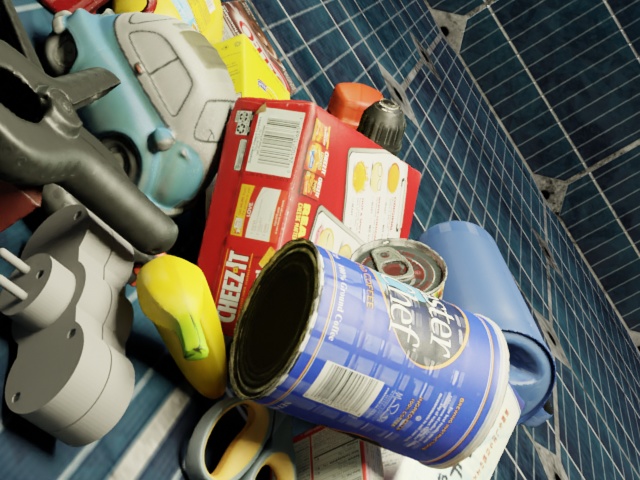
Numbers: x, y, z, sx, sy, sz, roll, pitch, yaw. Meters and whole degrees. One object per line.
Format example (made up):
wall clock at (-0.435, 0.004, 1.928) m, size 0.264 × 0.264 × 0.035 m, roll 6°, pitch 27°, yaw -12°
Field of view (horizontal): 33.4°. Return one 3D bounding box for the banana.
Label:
banana at (-0.078, 0.049, 0.606) m, size 0.198 × 0.037 × 0.069 m, roll 92°, pitch -13°, yaw -77°

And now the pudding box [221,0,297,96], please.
pudding box at (-0.074, -0.184, 1.075) m, size 0.113 × 0.039 × 0.090 m, roll 57°, pitch 18°, yaw -6°

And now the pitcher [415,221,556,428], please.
pitcher at (0.168, 0.089, 1.156) m, size 0.243 × 0.145 × 0.149 m, roll -96°, pitch -176°, yaw -58°

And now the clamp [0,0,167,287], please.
clamp at (-0.168, -0.056, 0.627) m, size 0.210 × 0.036 × 0.164 m, roll 54°, pitch 18°, yaw -8°

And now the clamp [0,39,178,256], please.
clamp at (-0.134, -0.049, 0.536) m, size 0.120 × 0.039 × 0.171 m, roll 57°, pitch 20°, yaw 15°

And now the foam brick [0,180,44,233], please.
foam brick at (-0.185, -0.043, 0.540) m, size 0.078 × 0.051 × 0.053 m, roll 46°, pitch 22°, yaw -35°

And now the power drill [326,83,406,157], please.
power drill at (0.034, -0.078, 1.011) m, size 0.057 × 0.185 × 0.187 m, roll 14°, pitch 31°, yaw -9°

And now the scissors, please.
scissors at (-0.016, 0.112, 0.697) m, size 0.201 × 0.016 × 0.096 m, roll -36°, pitch 108°, yaw -51°

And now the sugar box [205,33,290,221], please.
sugar box at (-0.056, -0.073, 0.878) m, size 0.093 × 0.048 × 0.176 m, roll 47°, pitch 30°, yaw -52°

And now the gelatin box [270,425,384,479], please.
gelatin box at (0.005, 0.160, 0.689) m, size 0.030 × 0.073 × 0.089 m, roll 50°, pitch 20°, yaw -31°

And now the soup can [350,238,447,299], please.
soup can at (0.051, 0.059, 0.759) m, size 0.068 × 0.068 × 0.102 m, roll -95°, pitch -174°, yaw -53°

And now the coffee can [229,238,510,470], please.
coffee can at (0.030, 0.071, 0.655) m, size 0.140 × 0.103 × 0.103 m, roll 24°, pitch 33°, yaw -24°

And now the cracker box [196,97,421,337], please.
cracker box at (-0.005, 0.001, 0.798) m, size 0.213 × 0.072 × 0.164 m, roll 21°, pitch 80°, yaw -63°

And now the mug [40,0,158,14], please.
mug at (-0.168, -0.207, 0.793) m, size 0.117 × 0.082 × 0.093 m, roll 56°, pitch 18°, yaw -9°

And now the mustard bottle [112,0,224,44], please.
mustard bottle at (-0.130, -0.184, 0.893) m, size 0.191 × 0.058 × 0.096 m, roll -77°, pitch 146°, yaw -65°
